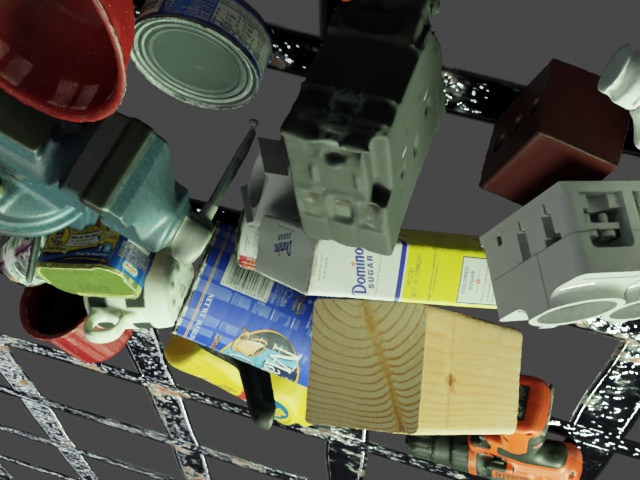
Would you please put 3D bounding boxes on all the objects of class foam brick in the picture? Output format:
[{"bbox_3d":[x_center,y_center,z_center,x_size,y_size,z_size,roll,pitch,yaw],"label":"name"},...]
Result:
[{"bbox_3d":[0.135,-0.057,0.614,0.051,0.053,0.078,23,153,-8],"label":"foam brick"}]

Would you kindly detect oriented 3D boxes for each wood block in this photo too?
[{"bbox_3d":[0.080,0.101,0.824,0.090,0.091,0.205,1,171,29],"label":"wood block"}]

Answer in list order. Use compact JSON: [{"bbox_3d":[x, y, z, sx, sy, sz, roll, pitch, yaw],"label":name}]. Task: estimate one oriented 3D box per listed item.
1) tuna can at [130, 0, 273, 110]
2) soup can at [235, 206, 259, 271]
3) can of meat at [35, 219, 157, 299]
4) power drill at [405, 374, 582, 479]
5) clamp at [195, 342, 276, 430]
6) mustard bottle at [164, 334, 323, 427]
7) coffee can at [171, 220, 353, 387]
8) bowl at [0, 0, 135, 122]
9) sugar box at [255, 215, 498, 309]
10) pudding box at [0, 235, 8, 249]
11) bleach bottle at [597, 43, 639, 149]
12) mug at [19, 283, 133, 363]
[{"bbox_3d":[-0.073,-0.120,0.656,0.086,0.033,0.086,15,153,8],"label":"tuna can"},{"bbox_3d":[-0.005,0.001,0.800,0.102,0.068,0.068,14,153,11],"label":"soup can"},{"bbox_3d":[-0.182,0.000,0.897,0.102,0.084,0.057,1,149,32],"label":"can of meat"},{"bbox_3d":[0.162,0.185,1.049,0.185,0.057,0.187,5,153,19],"label":"power drill"},{"bbox_3d":[-0.059,0.103,0.961,0.210,0.036,0.164,32,-161,29],"label":"clamp"},{"bbox_3d":[-0.065,0.147,1.124,0.191,0.058,0.096,32,160,-24],"label":"mustard bottle"},{"bbox_3d":[-0.040,0.057,0.889,0.140,0.102,0.103,23,153,-6],"label":"coffee can"},{"bbox_3d":[-0.163,-0.147,0.618,0.162,0.055,0.162,26,147,18],"label":"bowl"},{"bbox_3d":[0.055,0.015,0.713,0.176,0.048,0.093,8,-175,-25],"label":"sugar box"},{"bbox_3d":[-0.352,-0.026,1.015,0.090,0.039,0.113,15,151,12],"label":"pudding box"},{"bbox_3d":[0.259,-0.031,0.571,0.250,0.068,0.103,26,151,-8],"label":"bleach bottle"},{"bbox_3d":[-0.247,0.067,1.078,0.117,0.093,0.081,40,173,36],"label":"mug"}]
